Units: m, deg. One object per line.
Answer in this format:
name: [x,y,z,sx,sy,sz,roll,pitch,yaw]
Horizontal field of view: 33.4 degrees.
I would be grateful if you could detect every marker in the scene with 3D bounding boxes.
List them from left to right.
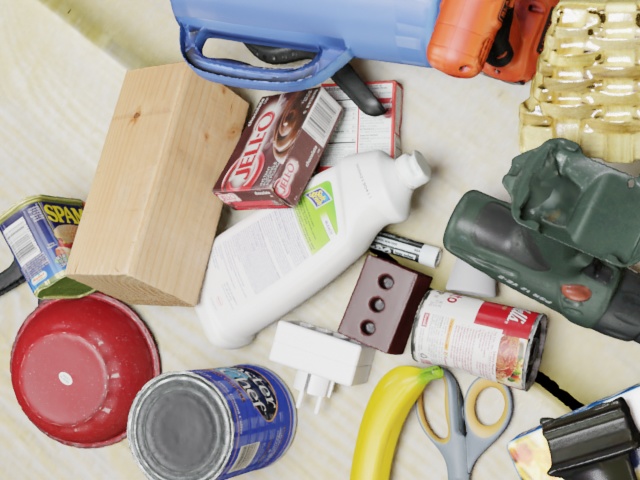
marker: [0.053,0.000,0.982,0.121,0.020,0.020,17,92,21]

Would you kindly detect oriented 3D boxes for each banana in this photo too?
banana: [0.055,0.190,0.946,0.037,0.070,0.198,12,102,-19]

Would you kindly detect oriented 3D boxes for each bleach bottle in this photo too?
bleach bottle: [-0.006,0.001,0.960,0.251,0.068,0.102,-31,73,25]

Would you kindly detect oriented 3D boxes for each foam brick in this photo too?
foam brick: [0.058,0.058,0.958,0.053,0.051,0.078,22,94,21]

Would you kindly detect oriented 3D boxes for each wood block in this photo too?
wood block: [-0.148,-0.050,0.986,0.091,0.090,0.206,0,69,39]

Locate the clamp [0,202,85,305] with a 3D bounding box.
clamp: [-0.298,0.031,1.102,0.120,0.039,0.171,21,93,7]

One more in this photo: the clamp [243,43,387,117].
clamp: [0.002,-0.212,1.002,0.210,0.036,0.164,20,77,27]

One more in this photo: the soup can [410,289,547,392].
soup can: [0.137,0.085,0.917,0.102,0.068,0.068,12,91,22]

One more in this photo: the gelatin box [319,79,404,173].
gelatin box: [0.038,-0.102,0.989,0.073,0.030,0.089,0,84,20]

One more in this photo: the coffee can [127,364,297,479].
coffee can: [-0.094,0.166,0.961,0.103,0.140,0.103,-2,86,21]

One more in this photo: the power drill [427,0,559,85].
power drill: [0.153,-0.210,0.868,0.057,0.187,0.184,24,96,22]

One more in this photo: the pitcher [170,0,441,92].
pitcher: [-0.002,-0.211,0.915,0.243,0.144,0.149,15,123,19]

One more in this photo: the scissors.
scissors: [0.139,0.205,0.935,0.096,0.016,0.202,-19,80,19]

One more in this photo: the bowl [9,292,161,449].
bowl: [-0.242,0.132,1.050,0.162,0.055,0.162,1,94,10]

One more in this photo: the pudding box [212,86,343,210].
pudding box: [-0.038,-0.081,0.966,0.090,0.039,0.113,0,56,49]

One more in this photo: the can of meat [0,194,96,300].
can of meat: [-0.250,0.008,1.017,0.057,0.102,0.084,-33,78,15]
